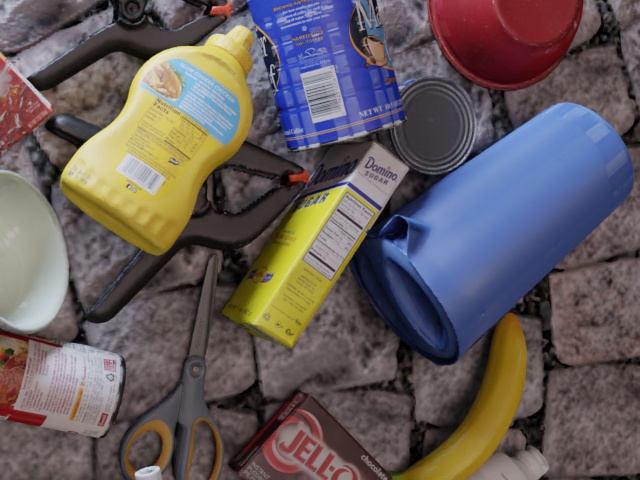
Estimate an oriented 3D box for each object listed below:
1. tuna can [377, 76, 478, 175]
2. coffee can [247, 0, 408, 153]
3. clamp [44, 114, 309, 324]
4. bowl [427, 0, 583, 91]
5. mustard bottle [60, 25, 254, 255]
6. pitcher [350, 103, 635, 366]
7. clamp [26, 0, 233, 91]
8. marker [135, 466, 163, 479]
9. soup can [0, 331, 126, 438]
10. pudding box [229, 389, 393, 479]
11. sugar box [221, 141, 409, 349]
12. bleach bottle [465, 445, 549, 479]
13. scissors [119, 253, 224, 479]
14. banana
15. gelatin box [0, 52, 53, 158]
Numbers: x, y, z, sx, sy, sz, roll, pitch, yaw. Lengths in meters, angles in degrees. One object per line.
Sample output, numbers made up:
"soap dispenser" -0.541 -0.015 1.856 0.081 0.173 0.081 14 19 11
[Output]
"tuna can" 0.093 -0.100 0.938 0.086 0.034 0.086 -1 93 -22
"coffee can" 0.005 -0.151 0.863 0.102 0.103 0.140 -19 100 -20
"clamp" -0.109 -0.022 0.858 0.209 0.036 0.164 -5 90 -21
"bowl" 0.179 -0.216 0.955 0.161 0.055 0.162 -1 94 -22
"mustard bottle" -0.107 -0.090 0.816 0.096 0.058 0.191 34 70 -6
"pitcher" 0.156 -0.006 0.928 0.242 0.149 0.145 -37 90 -19
"clamp" -0.156 -0.169 0.834 0.171 0.039 0.120 5 101 -18
"marker" -0.113 0.227 0.785 0.020 0.020 0.121 -15 97 -21
"soup can" -0.207 0.109 0.812 0.102 0.069 0.068 16 87 -23
"pudding box" -0.008 0.198 0.911 0.090 0.039 0.113 -47 107 -13
"sugar box" -0.006 0.001 0.873 0.048 0.093 0.176 34 80 -20
"bleach bottle" 0.112 0.280 0.952 0.250 0.068 0.102 -37 103 -18
"scissors" -0.121 0.115 0.874 0.096 0.016 0.202 -6 95 -22
"banana" 0.137 0.155 0.955 0.070 0.037 0.197 37 76 15
"gelatin box" -0.255 -0.094 0.791 0.089 0.030 0.073 -41 108 1
